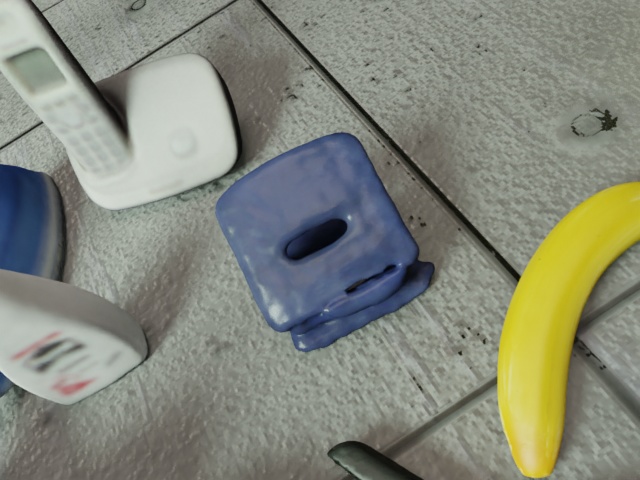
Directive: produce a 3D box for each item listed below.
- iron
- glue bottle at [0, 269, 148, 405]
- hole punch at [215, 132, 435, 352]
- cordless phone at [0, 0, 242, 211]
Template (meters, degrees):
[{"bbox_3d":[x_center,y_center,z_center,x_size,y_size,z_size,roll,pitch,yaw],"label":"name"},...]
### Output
[{"bbox_3d":[-0.292,0.012,0.439,0.118,0.142,0.258,-10,55,16],"label":"iron"},{"bbox_3d":[-0.184,0.048,0.352,0.078,0.173,0.037,-35,52,-3],"label":"glue bottle"},{"bbox_3d":[0.003,0.001,0.361,0.108,0.091,0.101,-29,53,2],"label":"hole punch"},{"bbox_3d":[-0.155,-0.115,0.441,0.147,0.185,0.094,-18,54,10],"label":"cordless phone"}]
